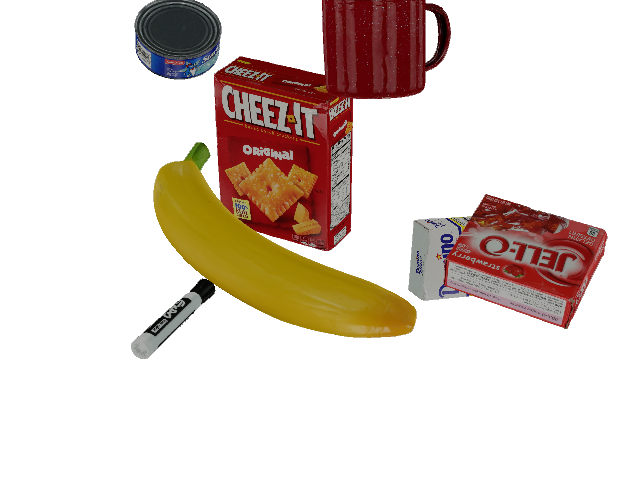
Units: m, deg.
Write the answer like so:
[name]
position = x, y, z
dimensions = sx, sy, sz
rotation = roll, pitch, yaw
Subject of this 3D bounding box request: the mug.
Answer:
[mug]
position = 0.054, -0.161, 0.863
dimensions = 0.117, 0.081, 0.093
rotation = -11, 18, -28

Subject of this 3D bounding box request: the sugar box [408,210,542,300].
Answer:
[sugar box]
position = 0.196, 0.018, 1.290
dimensions = 0.176, 0.093, 0.048
rotation = -6, 21, -22

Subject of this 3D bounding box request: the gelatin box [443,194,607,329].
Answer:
[gelatin box]
position = 0.137, 0.012, 0.712
dimensions = 0.089, 0.030, 0.073
rotation = 19, 47, 21

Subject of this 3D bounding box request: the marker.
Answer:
[marker]
position = -0.129, 0.068, 0.959
dimensions = 0.020, 0.020, 0.121
rotation = 0, 26, 27

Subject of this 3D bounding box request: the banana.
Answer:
[banana]
position = -0.036, 0.002, 0.592
dimensions = 0.069, 0.037, 0.198
rotation = -35, 54, -23

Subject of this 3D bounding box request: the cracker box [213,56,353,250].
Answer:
[cracker box]
position = -0.046, -0.106, 1.333
dimensions = 0.164, 0.214, 0.072
rotation = 17, 37, 24

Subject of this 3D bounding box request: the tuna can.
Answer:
[tuna can]
position = -0.143, -0.202, 1.069
dimensions = 0.086, 0.086, 0.034
rotation = 0, -35, -9
